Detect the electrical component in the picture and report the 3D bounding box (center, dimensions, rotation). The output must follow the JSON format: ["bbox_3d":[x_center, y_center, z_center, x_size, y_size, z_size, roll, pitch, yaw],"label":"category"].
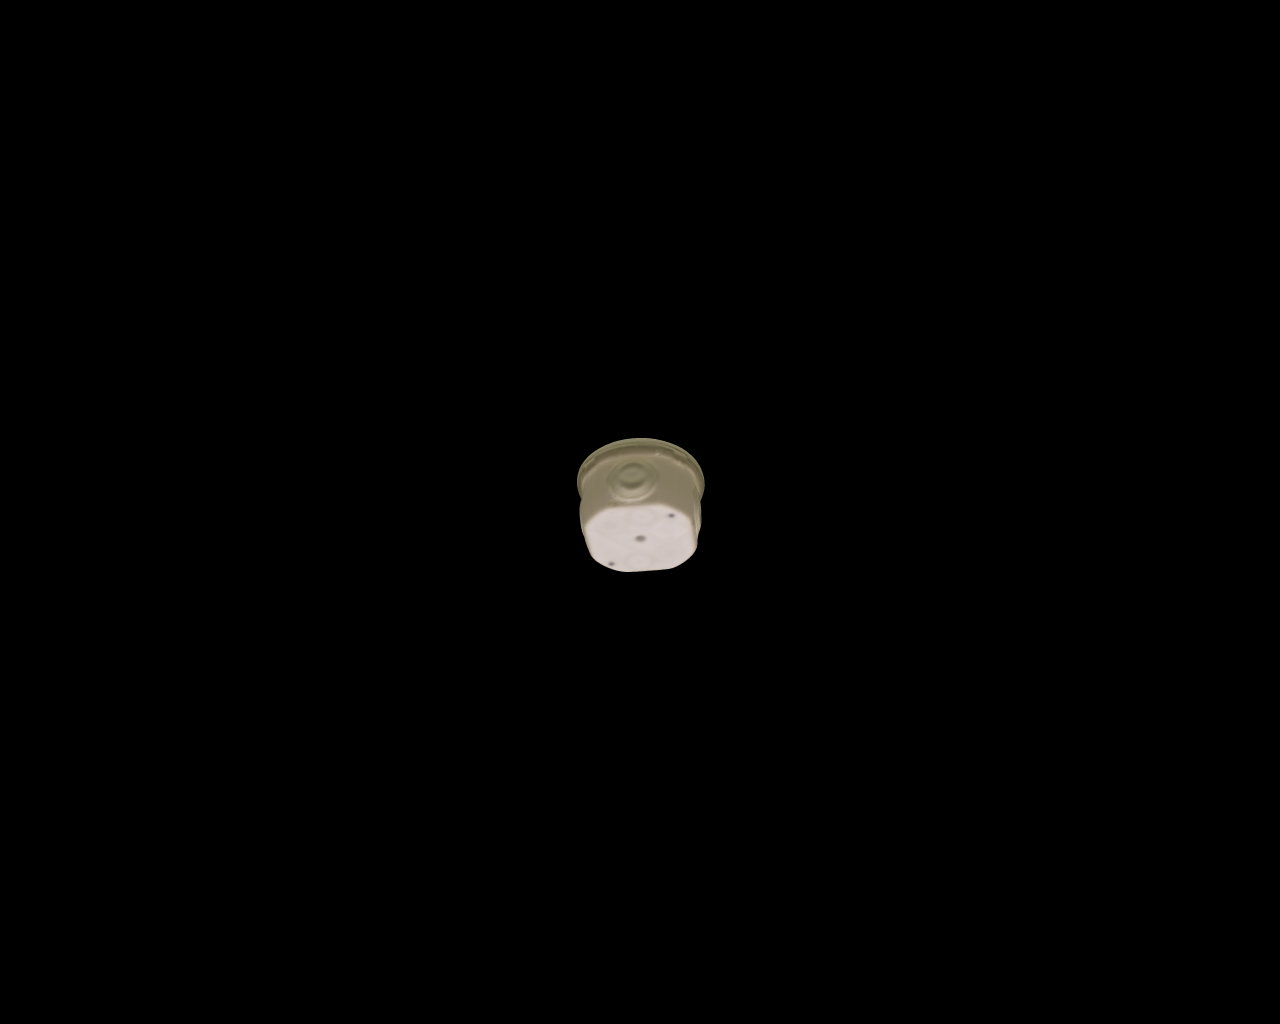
[{"bbox_3d":[0.001,-0.003,0.650,0.080,0.051,0.080,0,-40,0],"label":"electrical component"}]
